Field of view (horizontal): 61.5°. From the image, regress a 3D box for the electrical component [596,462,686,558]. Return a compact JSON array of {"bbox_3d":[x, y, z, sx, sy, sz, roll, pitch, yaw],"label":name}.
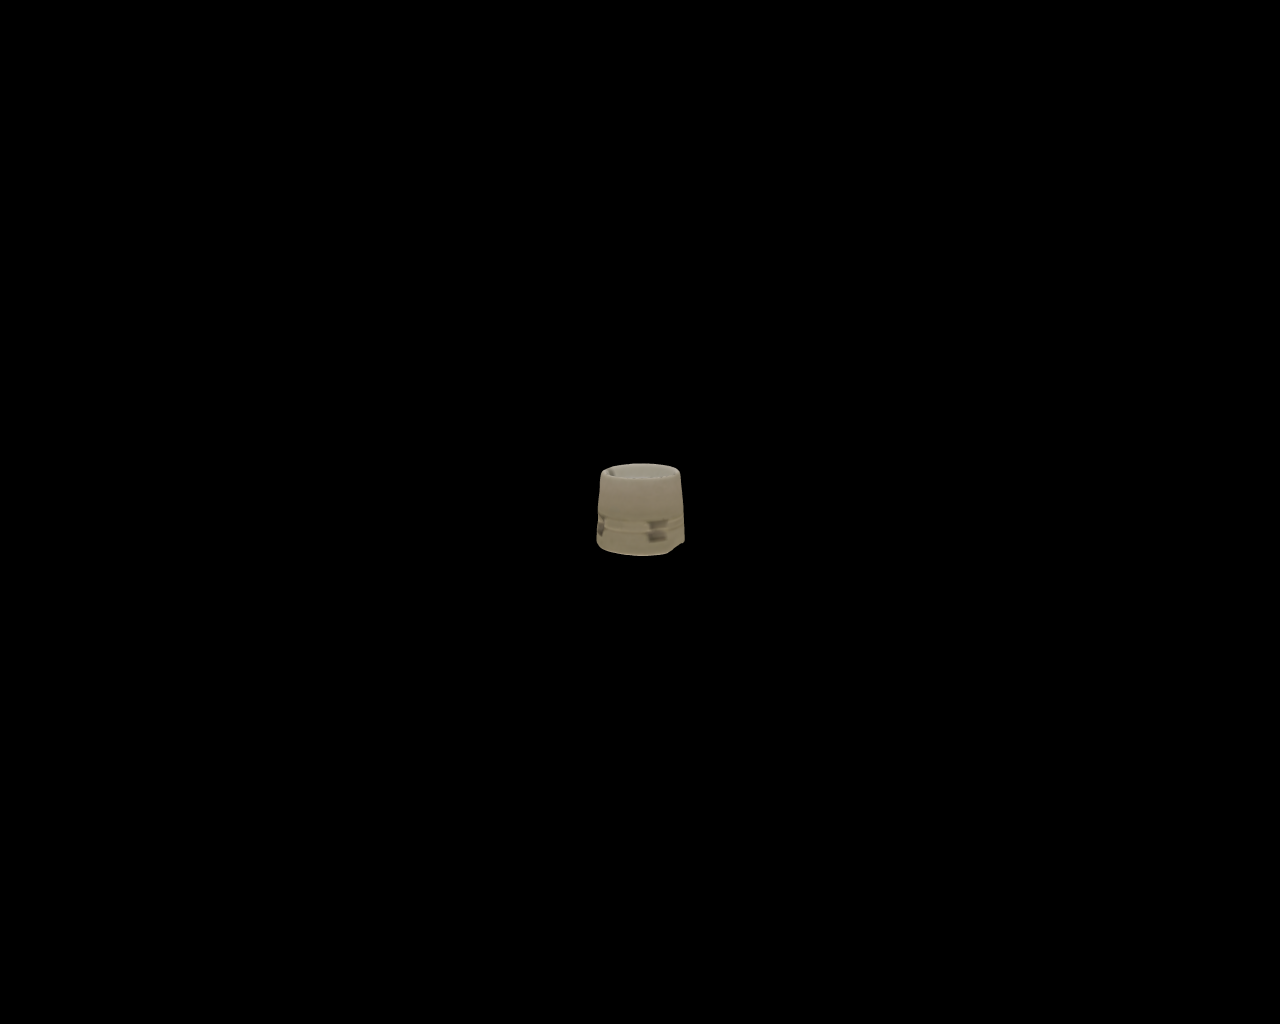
[{"bbox_3d":[0.001,-0.003,0.650,0.055,0.047,0.055,0,14,0],"label":"electrical component"}]
